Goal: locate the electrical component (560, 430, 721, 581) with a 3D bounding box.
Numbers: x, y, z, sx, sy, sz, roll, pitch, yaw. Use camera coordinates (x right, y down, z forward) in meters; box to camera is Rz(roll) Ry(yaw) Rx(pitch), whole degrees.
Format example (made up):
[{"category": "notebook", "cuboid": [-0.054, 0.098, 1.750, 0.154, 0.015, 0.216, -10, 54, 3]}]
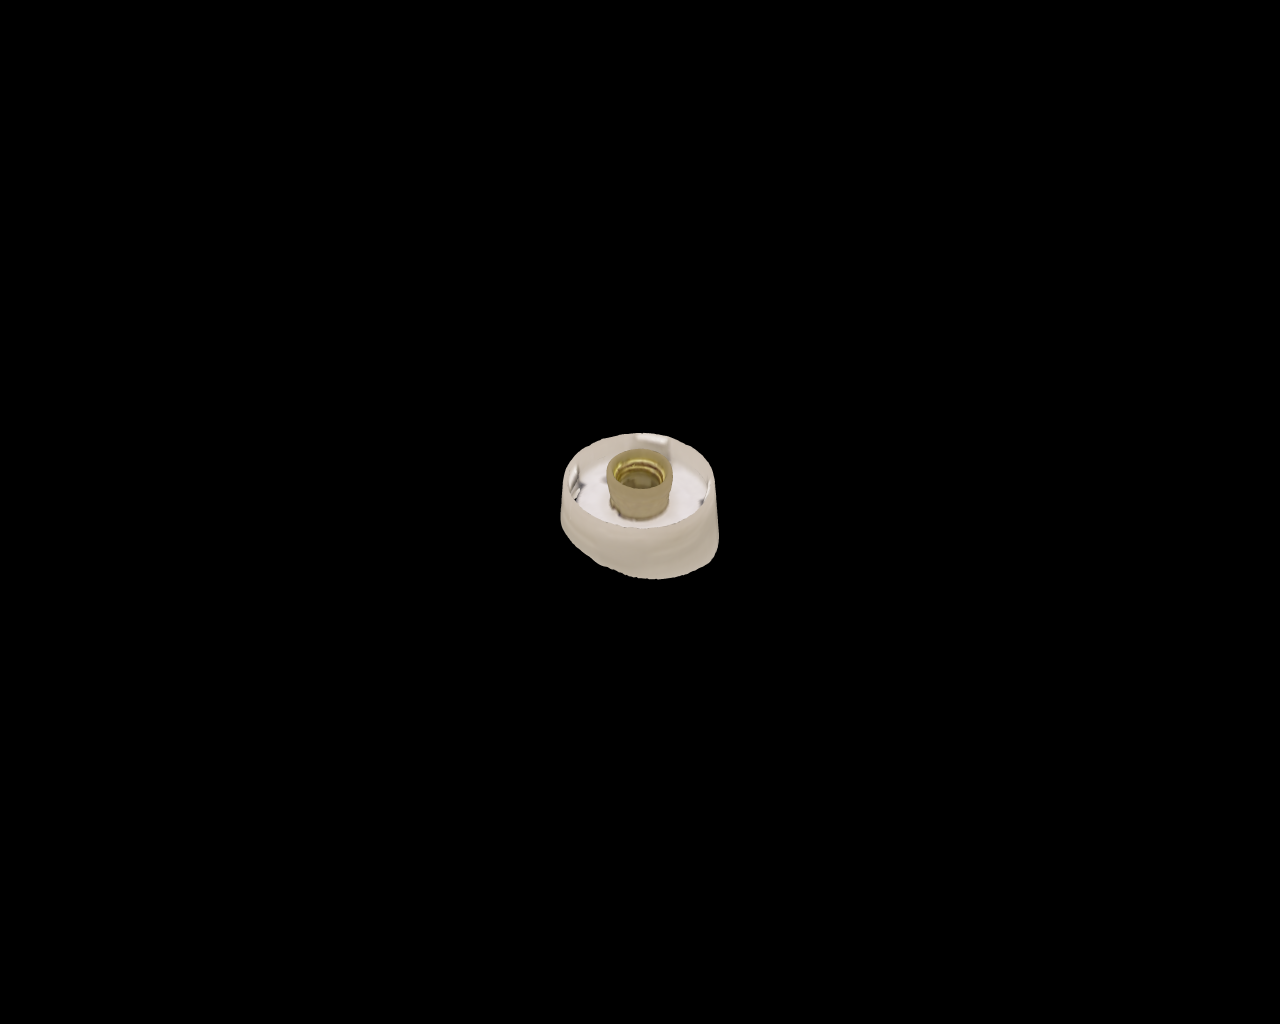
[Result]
[{"category": "electrical component", "cuboid": [0.001, -0.003, 0.650, 0.099, 0.064, 0.099, 0, 41, 0]}]
